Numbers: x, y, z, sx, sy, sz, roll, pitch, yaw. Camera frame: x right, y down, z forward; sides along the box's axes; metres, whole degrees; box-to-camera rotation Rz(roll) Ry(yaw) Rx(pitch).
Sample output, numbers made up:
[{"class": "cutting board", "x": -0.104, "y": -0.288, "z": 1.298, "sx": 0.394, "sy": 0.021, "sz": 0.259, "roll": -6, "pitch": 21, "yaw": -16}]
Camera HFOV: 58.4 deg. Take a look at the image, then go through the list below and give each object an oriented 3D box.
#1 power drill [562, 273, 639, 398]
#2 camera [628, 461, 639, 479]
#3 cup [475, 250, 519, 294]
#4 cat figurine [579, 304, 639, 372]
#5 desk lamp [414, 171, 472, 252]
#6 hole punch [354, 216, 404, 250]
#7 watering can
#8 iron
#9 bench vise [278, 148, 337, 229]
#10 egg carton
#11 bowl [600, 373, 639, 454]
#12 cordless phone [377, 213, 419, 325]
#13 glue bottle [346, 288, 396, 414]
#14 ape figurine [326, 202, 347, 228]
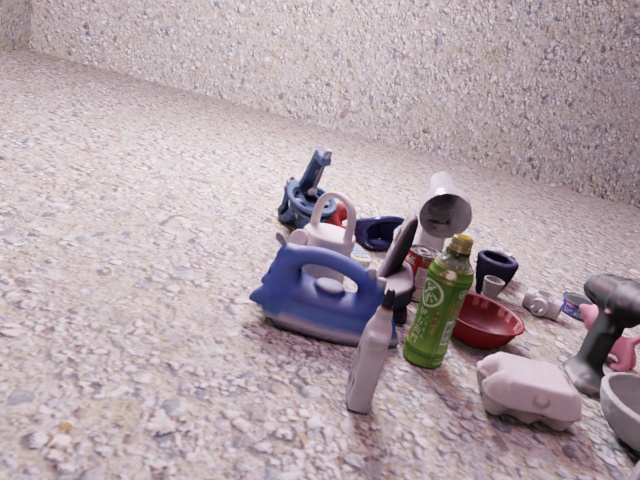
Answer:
[{"class": "power drill", "x": 0.499, "y": 0.159, "z": 0.976, "sx": 0.075, "sy": 0.208, "sz": 0.229, "roll": 14, "pitch": 20, "yaw": -2}, {"class": "camera", "x": 0.460, "y": 0.323, "z": 0.671, "sx": 0.137, "sy": 0.101, "sz": 0.143, "roll": 9, "pitch": 21, "yaw": -14}, {"class": "cup", "x": 0.392, "y": 0.079, "z": 1.283, "sx": 0.118, "sy": 0.095, "sz": 0.091, "roll": -6, "pitch": 28, "yaw": -44}, {"class": "cat figurine", "x": 0.562, "y": 0.176, "z": 1.111, "sx": 0.127, "sy": 0.118, "sz": 0.067, "roll": 30, "pitch": 25, "yaw": 36}, {"class": "desk lamp", "x": 0.274, "y": -0.048, "z": 1.366, "sx": 0.118, "sy": 0.213, "sz": 0.203, "roll": 13, "pitch": 20, "yaw": -3}, {"class": "hole punch", "x": 0.140, "y": -0.032, "z": 1.409, "sx": 0.109, "sy": 0.091, "sz": 0.100, "roll": 0, "pitch": 25, "yaw": -35}, {"class": "watering can", "x": 0.012, "y": 0.005, "z": 1.070, "sx": 0.100, "sy": 0.194, "sz": 0.173, "roll": 19, "pitch": 20, "yaw": 14}, {"class": "iron", "x": 0.023, "y": 0.081, "z": 0.950, "sx": 0.258, "sy": 0.141, "sz": 0.119, "roll": 16, "pitch": 20, "yaw": 3}, {"class": "bench vise", "x": -0.038, "y": -0.125, "z": 1.345, "sx": 0.122, "sy": 0.220, "sz": 0.206, "roll": -5, "pitch": 28, "yaw": -43}, {"class": "egg carton", "x": 0.313, "y": 0.229, "z": 0.865, "sx": 0.150, "sy": 0.069, "sz": 0.107, "roll": 14, "pitch": 20, "yaw": -2}, {"class": "bowl", "x": 0.495, "y": 0.276, "z": 0.859, "sx": 0.167, "sy": 0.075, "sz": 0.167, "roll": 13, "pitch": 20, "yaw": -5}, {"class": "cordless phone", "x": 0.140, "y": 0.047, "z": 1.059, "sx": 0.094, "sy": 0.185, "sz": 0.147, "roll": 14, "pitch": 20, "yaw": -2}, {"class": "glue bottle", "x": 0.073, "y": 0.143, "z": 0.773, "sx": 0.037, "sy": 0.173, "sz": 0.078, "roll": 14, "pitch": 20, "yaw": -1}, {"class": "ape figurine", "x": 0.043, "y": -0.045, "z": 1.374, "sx": 0.076, "sy": 0.092, "sz": 0.077, "roll": 10, "pitch": 20, "yaw": -12}]
